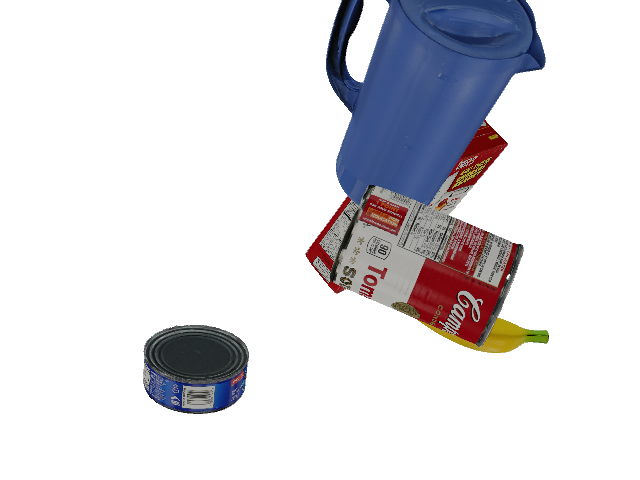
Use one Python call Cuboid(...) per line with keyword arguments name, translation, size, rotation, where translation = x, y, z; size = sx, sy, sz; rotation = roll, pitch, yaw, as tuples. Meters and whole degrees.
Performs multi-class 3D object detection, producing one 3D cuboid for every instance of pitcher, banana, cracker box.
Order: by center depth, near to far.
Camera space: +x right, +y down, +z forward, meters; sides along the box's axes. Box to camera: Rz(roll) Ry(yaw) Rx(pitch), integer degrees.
Cuboid(name="pitcher", translation=(0.088, -0.139, 1.015), size=(0.144, 0.149, 0.243), rotation=(-11, -33, -28))
Cuboid(name="banana", translation=(0.121, 0.066, 1.028), size=(0.069, 0.037, 0.198), rotation=(2, 20, -44))
Cuboid(name="cracker box", translation=(0.096, -0.048, 1.240), size=(0.163, 0.072, 0.214), rotation=(-22, -25, -47))

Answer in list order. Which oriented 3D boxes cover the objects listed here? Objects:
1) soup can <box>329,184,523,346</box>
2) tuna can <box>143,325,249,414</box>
Cuboid(name="soup can", translation=(0.065, 0.014, 0.657), size=(0.102, 0.068, 0.068), rotation=(23, 2, 5))
Cuboid(name="tuna can", translation=(-0.102, 0.105, 0.876), size=(0.086, 0.034, 0.086), rotation=(6, 26, -3))
